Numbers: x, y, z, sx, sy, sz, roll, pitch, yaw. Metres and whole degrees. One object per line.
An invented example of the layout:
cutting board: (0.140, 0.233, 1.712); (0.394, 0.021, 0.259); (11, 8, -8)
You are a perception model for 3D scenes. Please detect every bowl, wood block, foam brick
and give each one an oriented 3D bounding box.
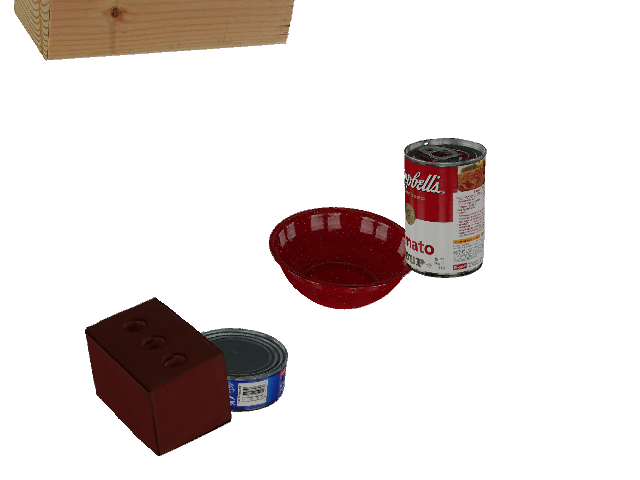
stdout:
bowl: (0.023, 0.026, 1.161); (0.162, 0.055, 0.162); (3, 33, -2)
wood block: (-0.129, -0.210, 0.854); (0.205, 0.091, 0.090); (-10, 41, -29)
foam brick: (-0.097, 0.080, 0.638); (0.052, 0.051, 0.078); (-24, 38, -33)

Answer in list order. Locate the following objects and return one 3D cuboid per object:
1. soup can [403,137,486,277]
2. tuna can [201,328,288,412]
soup can: (0.104, -0.028, 0.897); (0.068, 0.102, 0.068); (-2, 22, 1)
tuna can: (-0.070, 0.106, 0.881); (0.086, 0.034, 0.086); (5, 22, -2)
